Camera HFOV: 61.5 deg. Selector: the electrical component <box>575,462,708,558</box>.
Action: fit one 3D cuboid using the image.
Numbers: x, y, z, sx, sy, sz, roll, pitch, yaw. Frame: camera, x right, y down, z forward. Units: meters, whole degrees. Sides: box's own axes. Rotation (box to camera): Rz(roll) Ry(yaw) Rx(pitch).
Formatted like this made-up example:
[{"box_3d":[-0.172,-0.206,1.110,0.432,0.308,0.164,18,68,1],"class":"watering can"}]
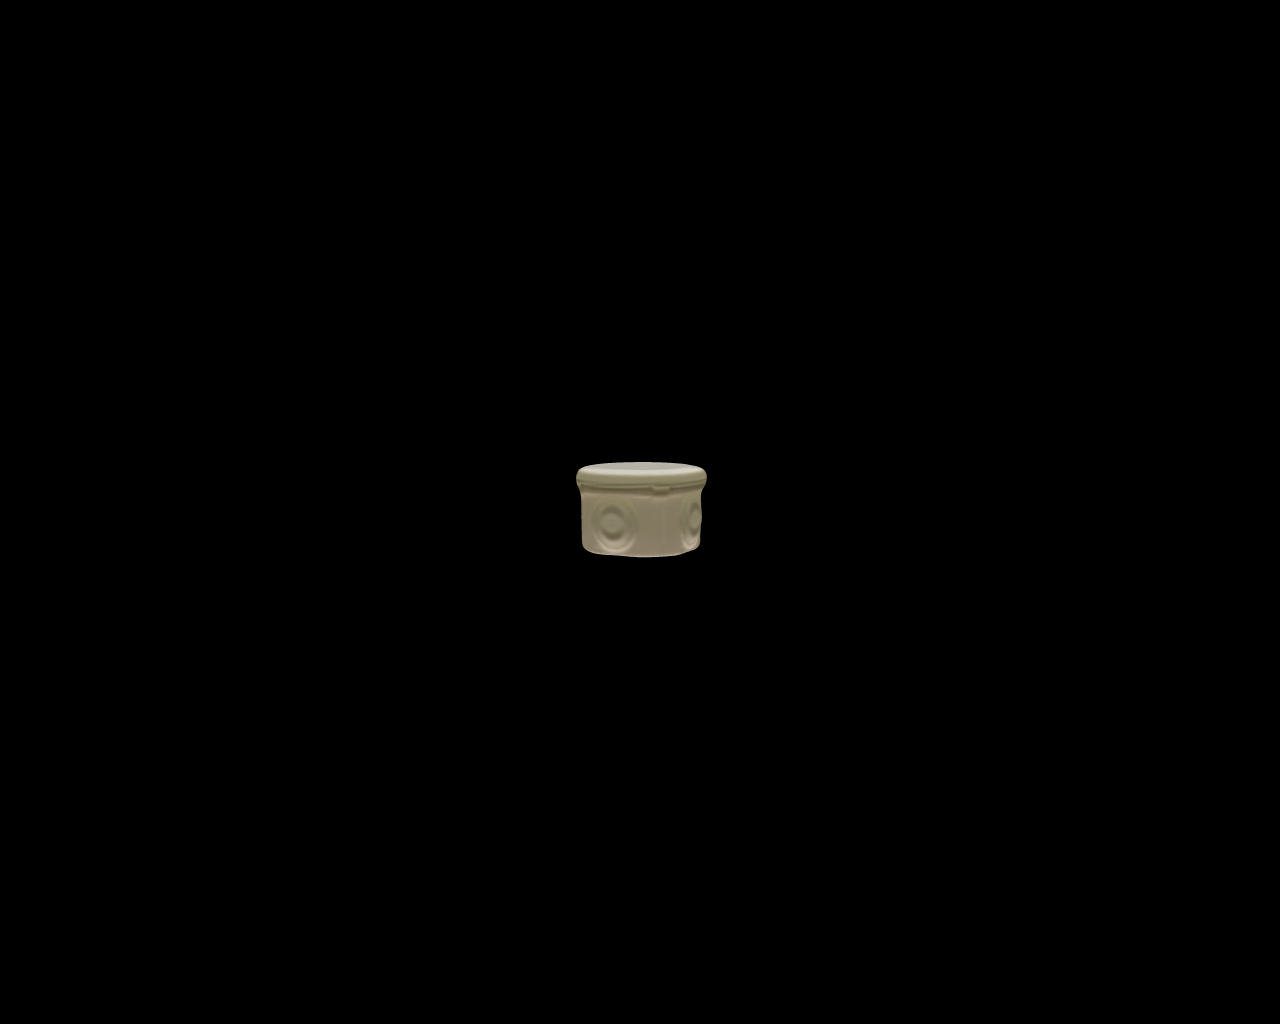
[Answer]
[{"box_3d":[0.001,-0.003,0.650,0.080,0.051,0.080,0,7,0],"class":"electrical component"}]
